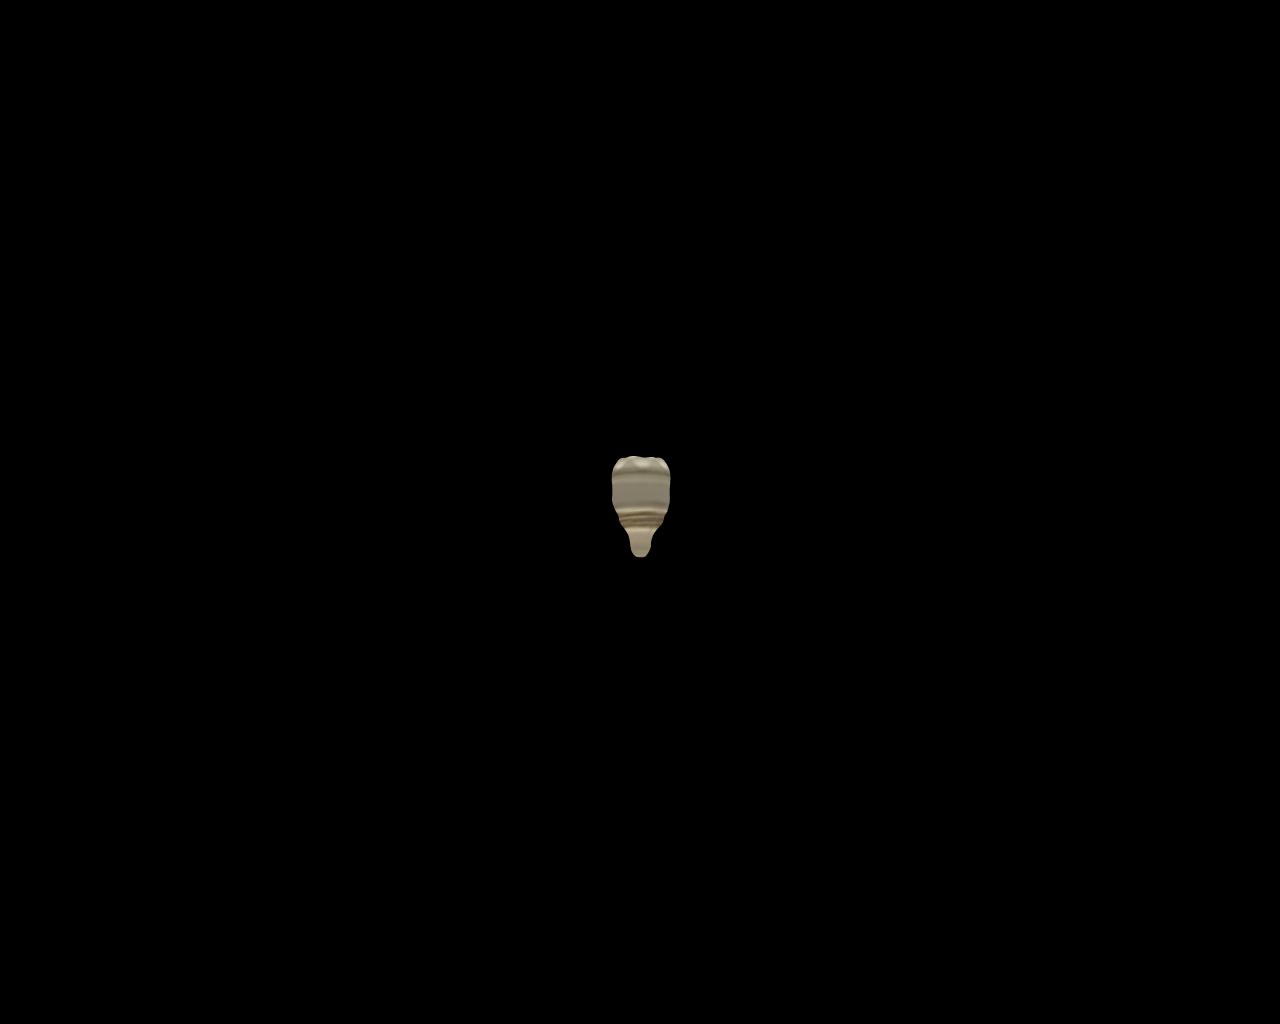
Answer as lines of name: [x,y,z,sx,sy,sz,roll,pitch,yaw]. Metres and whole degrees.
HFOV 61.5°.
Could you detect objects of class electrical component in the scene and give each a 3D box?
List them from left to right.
electrical component: [0.001,-0.003,0.650,0.035,0.061,0.035,0,-7,0]
